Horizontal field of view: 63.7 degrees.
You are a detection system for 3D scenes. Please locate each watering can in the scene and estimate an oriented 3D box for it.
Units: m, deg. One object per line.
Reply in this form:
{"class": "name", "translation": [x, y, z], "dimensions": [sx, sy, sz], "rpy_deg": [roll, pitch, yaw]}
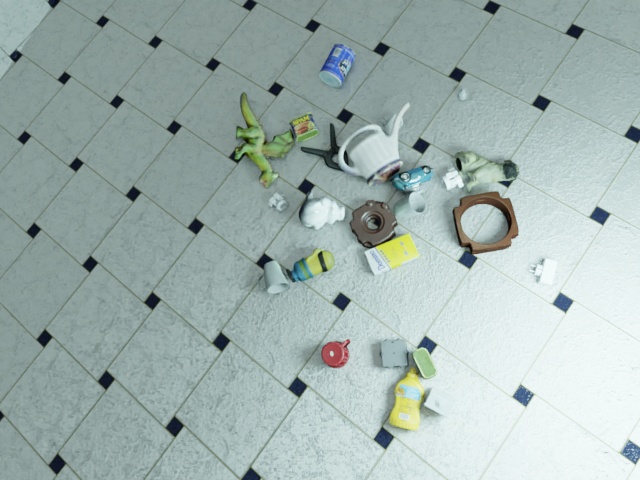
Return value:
{"class": "watering can", "translation": [0.233, -0.346, 1.927], "dimensions": [0.346, 0.104, 0.226], "rpy_deg": [-33, 78, 10]}

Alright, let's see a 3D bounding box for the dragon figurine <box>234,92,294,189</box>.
{"class": "dragon figurine", "translation": [-0.225, -0.409, 2.083], "dimensions": [0.243, 0.121, 0.415], "rpy_deg": [5, 76, -5]}

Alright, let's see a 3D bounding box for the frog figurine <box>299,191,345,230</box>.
{"class": "frog figurine", "translation": [0.006, -0.096, 1.916], "dimensions": [0.160, 0.124, 0.135], "rpy_deg": [25, 114, 8]}
